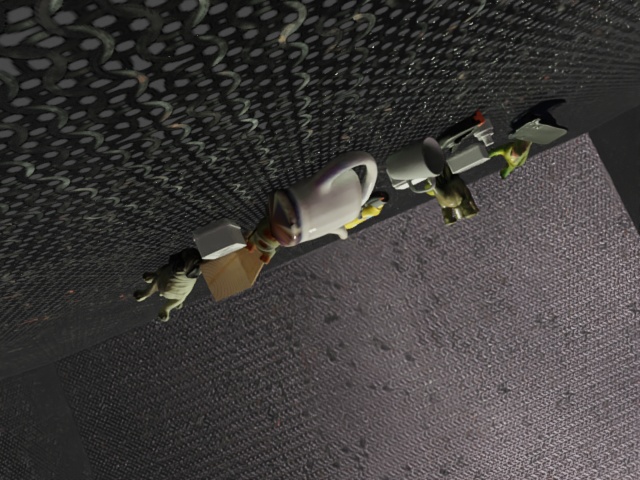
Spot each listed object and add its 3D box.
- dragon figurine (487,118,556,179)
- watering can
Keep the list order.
[{"bbox_3d":[0.722,-0.337,1.793,0.239,0.122,0.416,-39,176,42],"label":"dragon figurine"},{"bbox_3d":[0.003,-0.051,1.020,0.226,0.105,0.340,-23,157,-19],"label":"watering can"}]
